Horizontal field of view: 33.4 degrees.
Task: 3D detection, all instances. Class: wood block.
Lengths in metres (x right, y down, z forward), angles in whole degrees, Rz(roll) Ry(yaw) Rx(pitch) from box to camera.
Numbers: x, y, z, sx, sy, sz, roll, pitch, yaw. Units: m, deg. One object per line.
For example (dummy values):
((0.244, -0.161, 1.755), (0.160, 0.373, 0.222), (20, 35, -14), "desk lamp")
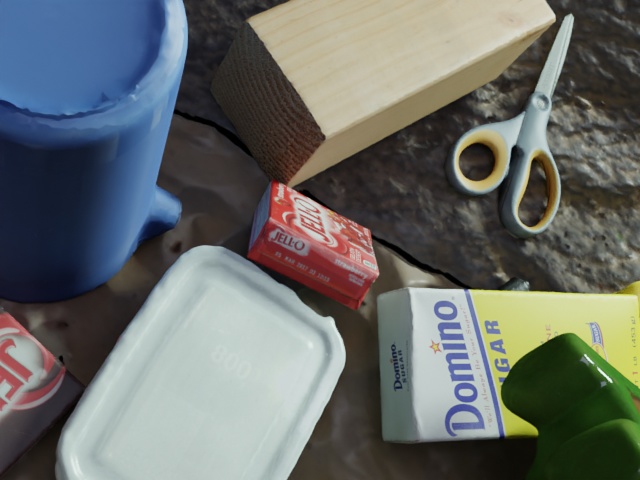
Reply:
((0.043, -0.125, 0.713), (0.205, 0.091, 0.090), (-30, 82, -28), "wood block")

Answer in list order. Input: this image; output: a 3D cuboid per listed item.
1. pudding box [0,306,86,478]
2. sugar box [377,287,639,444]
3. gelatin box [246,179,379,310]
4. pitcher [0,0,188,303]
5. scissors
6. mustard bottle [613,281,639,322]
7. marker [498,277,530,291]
((-0.195, 0.090, 0.564), (0.090, 0.039, 0.113), (43, 61, -1), "pudding box")
((0.123, 0.079, 0.671), (0.175, 0.048, 0.093), (3, 80, -28), "sugar box")
((-0.004, 0.001, 0.649), (0.073, 0.089, 0.030), (28, 105, -9), "gelatin box")
((-0.147, -0.059, 0.527), (0.149, 0.243, 0.145), (-33, 85, -22), "pitcher")
((0.142, -0.097, 0.782), (0.096, 0.016, 0.201), (15, 64, -15), "scissors")
((0.255, 0.122, 0.712), (0.096, 0.058, 0.191), (2, 68, -25), "mustard bottle")
((0.095, 0.058, 0.699), (0.121, 0.020, 0.020), (-30, 82, -28), "marker")
